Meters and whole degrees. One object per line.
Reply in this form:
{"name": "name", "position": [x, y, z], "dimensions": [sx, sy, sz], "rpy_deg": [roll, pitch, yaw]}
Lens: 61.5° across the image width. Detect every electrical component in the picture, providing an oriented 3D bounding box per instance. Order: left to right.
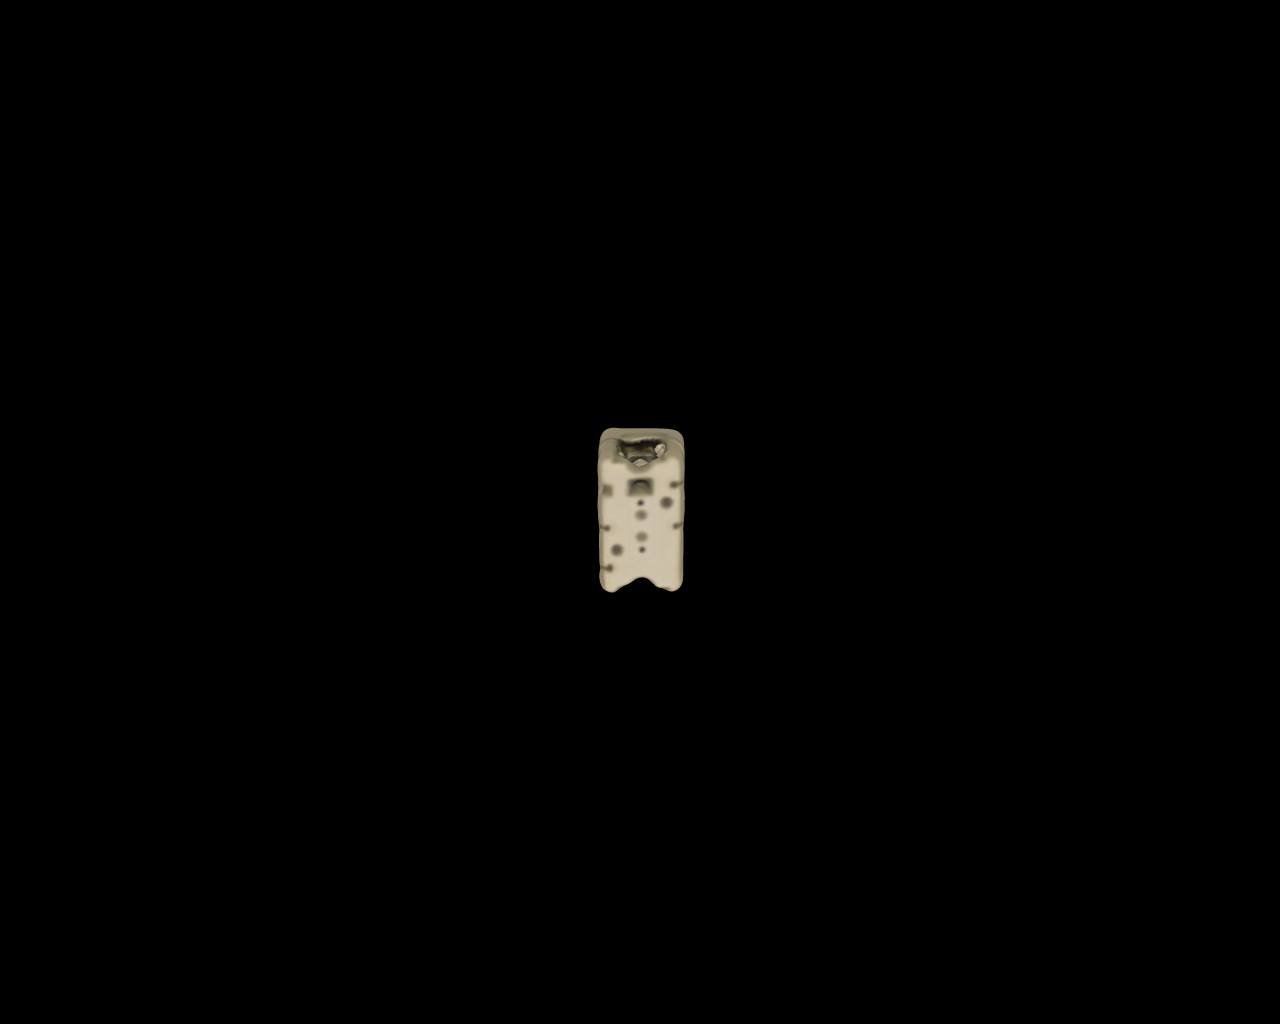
{"name": "electrical component", "position": [0.001, -0.003, 0.650], "dimensions": [0.050, 0.089, 0.056], "rpy_deg": [0, 24, 0]}
